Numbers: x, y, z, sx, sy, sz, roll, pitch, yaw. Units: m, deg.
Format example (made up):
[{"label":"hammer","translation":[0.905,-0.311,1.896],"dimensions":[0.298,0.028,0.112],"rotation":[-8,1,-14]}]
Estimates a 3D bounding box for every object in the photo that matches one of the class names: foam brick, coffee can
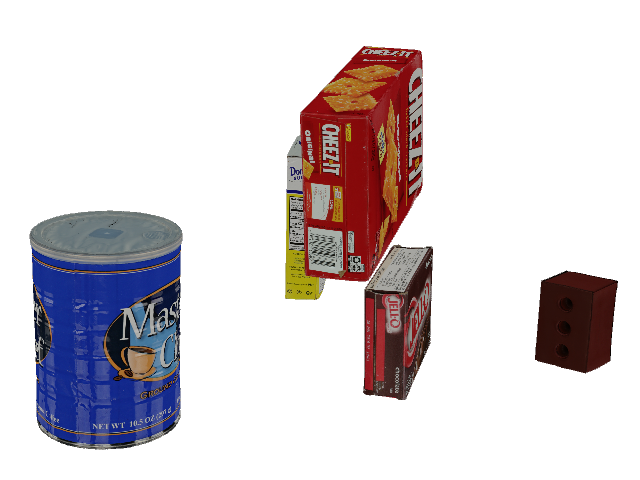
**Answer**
[{"label":"foam brick","translation":[0.229,0.072,0.957],"dimensions":[0.053,0.078,0.051],"rotation":[12,18,37]},{"label":"coffee can","translation":[-0.149,0.060,0.749],"dimensions":[0.103,0.140,0.103],"rotation":[2,17,-1]}]

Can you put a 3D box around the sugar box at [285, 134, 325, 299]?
[{"label":"sugar box","translation":[-0.015,-0.028,1.241],"dimensions":[0.048,0.176,0.093],"rotation":[2,22,7]}]

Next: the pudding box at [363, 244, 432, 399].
[{"label":"pudding box","translation":[0.063,0.062,0.854],"dimensions":[0.039,0.090,0.113],"rotation":[5,20,13]}]

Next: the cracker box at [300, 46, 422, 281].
[{"label":"cracker box","translation":[0.046,-0.080,1.034],"dimensions":[0.072,0.164,0.213],"rotation":[7,27,17]}]
